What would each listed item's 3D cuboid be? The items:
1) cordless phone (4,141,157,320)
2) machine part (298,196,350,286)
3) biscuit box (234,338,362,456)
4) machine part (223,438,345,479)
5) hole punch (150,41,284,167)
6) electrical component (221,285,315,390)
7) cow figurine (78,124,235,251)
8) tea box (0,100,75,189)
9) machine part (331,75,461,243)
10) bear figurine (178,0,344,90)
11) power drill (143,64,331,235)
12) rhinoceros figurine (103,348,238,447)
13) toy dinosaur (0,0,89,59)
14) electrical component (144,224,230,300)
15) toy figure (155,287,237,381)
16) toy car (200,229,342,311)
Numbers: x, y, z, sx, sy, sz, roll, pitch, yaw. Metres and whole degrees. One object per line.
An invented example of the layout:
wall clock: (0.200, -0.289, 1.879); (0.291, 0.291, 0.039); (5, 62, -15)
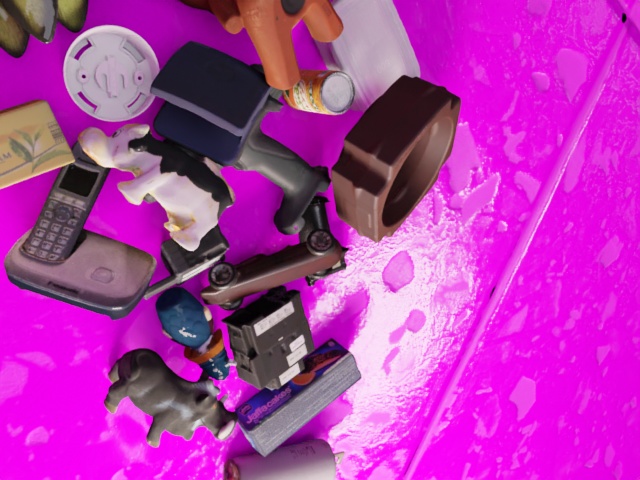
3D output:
cordless phone: (-0.248, -0.014, 0.611); (0.147, 0.088, 0.184); (19, 78, -3)
machine part: (-0.002, -0.002, 0.808); (0.084, 0.039, 0.138); (-22, 116, -16)
biscuit box: (-0.033, 0.243, 0.844); (0.203, 0.059, 0.062); (-33, 121, -20)
machine part: (-0.062, 0.368, 0.852); (0.243, 0.079, 0.079); (0, 104, -31)
hole punch: (-0.118, -0.161, 0.597); (0.142, 0.092, 0.116); (24, 72, -4)
electrical component: (-0.071, 0.149, 0.782); (0.115, 0.058, 0.134); (-27, 117, -35)
cow figurine: (-0.174, -0.076, 0.590); (0.098, 0.068, 0.167); (-46, 114, -7)
tea box: (-0.345, -0.082, 0.534); (0.170, 0.098, 0.068); (-26, 116, -22)
machine part: (0.105, -0.112, 0.758); (0.201, 0.087, 0.200); (-48, 158, -16)
bear figurine: (-0.091, -0.267, 0.601); (0.120, 0.196, 0.131); (-53, 143, -16)
power drill: (-0.098, -0.093, 0.702); (0.207, 0.086, 0.232); (39, 79, -26)
rhinoceros figurine: (-0.192, 0.207, 0.710); (0.112, 0.073, 0.190); (-41, 119, 5)
toy dinosaur: (-0.295, -0.278, 0.487); (0.471, 0.105, 0.198); (-34, 116, 0)
electrical component: (-0.176, 0.026, 0.678); (0.119, 0.075, 0.048); (-28, 83, -19)
toy figure: (-0.165, 0.131, 0.731); (0.058, 0.064, 0.154); (-69, 143, -47)
toy car: (-0.066, 0.039, 0.737); (0.202, 0.053, 0.089); (-18, 156, -9)
